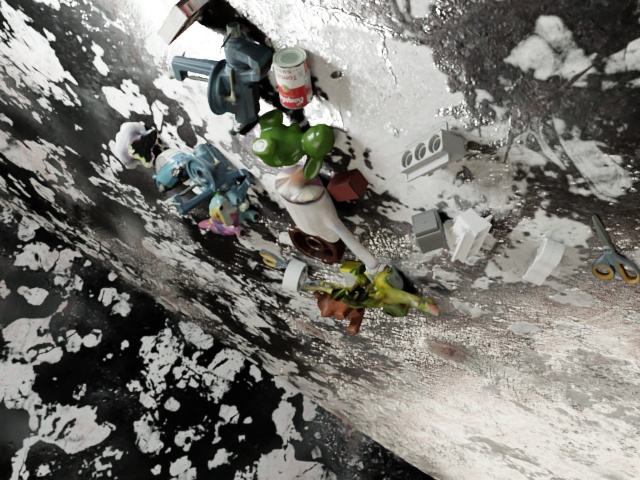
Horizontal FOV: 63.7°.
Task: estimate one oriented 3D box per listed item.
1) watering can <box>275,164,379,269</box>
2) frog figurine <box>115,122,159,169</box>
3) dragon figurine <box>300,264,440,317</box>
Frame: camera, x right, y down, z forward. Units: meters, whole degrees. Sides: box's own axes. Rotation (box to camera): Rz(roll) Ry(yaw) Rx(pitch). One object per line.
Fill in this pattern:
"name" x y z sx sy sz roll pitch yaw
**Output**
"watering can" 0.004 -0.065 1.295 0.352 0.105 0.219 33 160 39
"frog figurine" -0.564 -0.282 1.534 0.160 0.124 0.135 16 116 42
"dragon figurine" 0.156 0.176 1.485 0.409 0.124 0.239 -3 146 45
